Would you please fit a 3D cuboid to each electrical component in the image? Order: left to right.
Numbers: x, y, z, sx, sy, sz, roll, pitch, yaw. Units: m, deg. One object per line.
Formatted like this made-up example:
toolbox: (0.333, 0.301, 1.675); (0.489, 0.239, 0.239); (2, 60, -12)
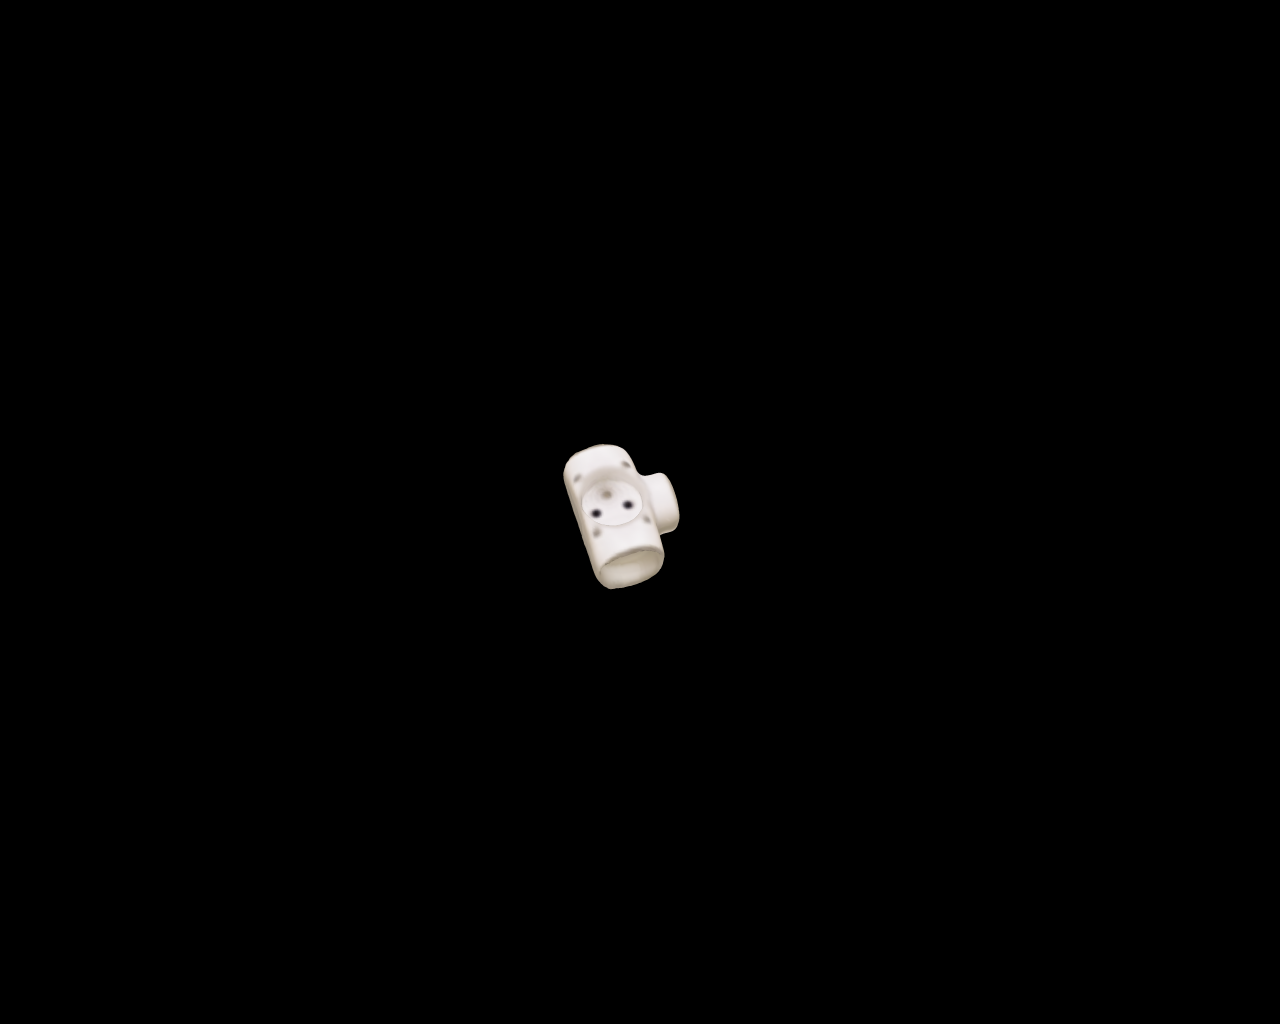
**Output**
electrical component: (0.001, -0.003, 0.650); (0.079, 0.077, 0.044); (-15, -32, -9)
